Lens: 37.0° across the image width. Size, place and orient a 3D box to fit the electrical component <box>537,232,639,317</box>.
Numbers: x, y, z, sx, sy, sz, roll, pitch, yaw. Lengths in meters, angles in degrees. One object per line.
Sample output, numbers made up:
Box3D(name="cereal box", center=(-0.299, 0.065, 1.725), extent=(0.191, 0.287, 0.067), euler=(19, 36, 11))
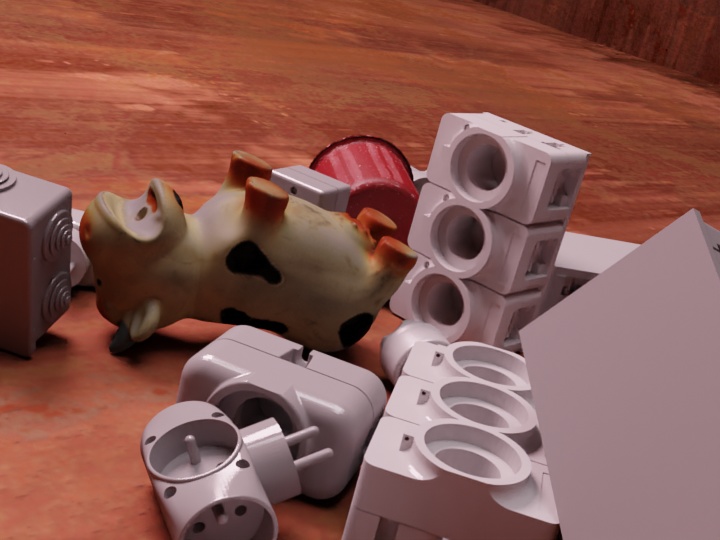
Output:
Box3D(name="electrical component", center=(0.194, 0.019, 0.830), extent=(0.150, 0.061, 0.089), euler=(9, 21, -15))

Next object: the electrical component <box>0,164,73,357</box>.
Box3D(name="electrical component", center=(-0.207, -0.012, 0.591), extent=(0.100, 0.099, 0.048), euler=(18, 33, 10))

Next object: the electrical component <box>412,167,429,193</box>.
Box3D(name="electrical component", center=(0.087, -0.059, 0.979), extent=(0.138, 0.052, 0.074), euler=(-1, 25, -36))

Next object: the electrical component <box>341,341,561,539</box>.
Box3D(name="electrical component", center=(0.054, 0.093, 0.538), extent=(0.089, 0.061, 0.150), euler=(17, 20, 7))

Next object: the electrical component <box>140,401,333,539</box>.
Box3D(name="electrical component", center=(-0.052, 0.090, 0.480), extent=(0.079, 0.044, 0.077), euler=(-19, 30, -15))

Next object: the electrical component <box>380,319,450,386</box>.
Box3D(name="electrical component", center=(0.040, 0.060, 0.645), extent=(0.043, 0.043, 0.062), euler=(5, 23, -24))

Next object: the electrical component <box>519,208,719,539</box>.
Box3D(name="electrical component", center=(0.140, 0.084, 0.443), extent=(0.060, 0.105, 0.186), euler=(23, 44, -32))

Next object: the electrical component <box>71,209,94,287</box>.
Box3D(name="electrical component", center=(-0.187, -0.012, 0.682), extent=(0.077, 0.043, 0.079), euler=(13, 20, -3))

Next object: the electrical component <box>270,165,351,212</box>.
Box3D(name="electrical component", center=(-0.053, -0.023, 0.745), extent=(0.047, 0.083, 0.076), euler=(24, 22, 25))

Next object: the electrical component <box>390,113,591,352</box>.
Box3D(name="electrical component", center=(0.085, -0.024, 0.743), extent=(0.089, 0.150, 0.062), euler=(29, 23, 34))

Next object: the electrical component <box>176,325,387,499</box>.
Box3D(name="electrical component", center=(-0.042, 0.072, 0.541), extent=(0.095, 0.053, 0.059), euler=(19, 21, 13))
